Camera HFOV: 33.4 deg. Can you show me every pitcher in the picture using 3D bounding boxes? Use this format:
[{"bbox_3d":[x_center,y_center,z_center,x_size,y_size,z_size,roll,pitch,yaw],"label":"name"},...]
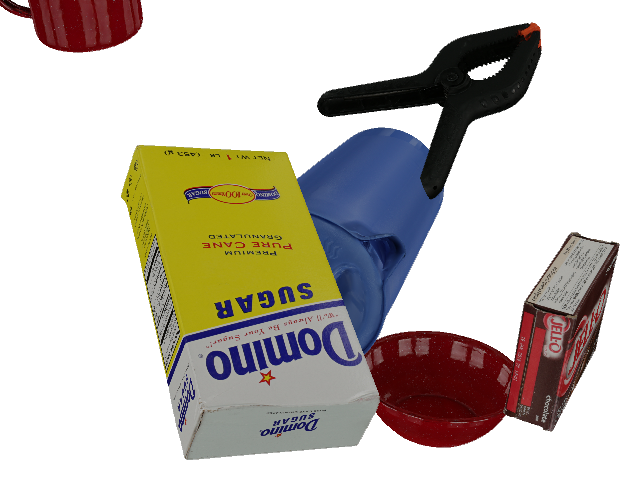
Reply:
[{"bbox_3d":[0.014,-0.004,0.883,0.149,0.145,0.242,20,29,12],"label":"pitcher"}]

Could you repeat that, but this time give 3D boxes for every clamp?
[{"bbox_3d":[0.122,-0.126,0.960,0.210,0.165,0.036,-29,-39,-9],"label":"clamp"}]

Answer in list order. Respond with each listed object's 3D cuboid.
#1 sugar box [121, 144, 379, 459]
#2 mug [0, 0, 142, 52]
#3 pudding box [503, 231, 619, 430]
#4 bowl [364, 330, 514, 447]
[{"bbox_3d":[-0.041,0.025,0.552,0.093,0.048,0.176,0,45,-25],"label":"sugar box"},{"bbox_3d":[-0.188,-0.191,0.788,0.117,0.081,0.093,-2,36,2],"label":"mug"},{"bbox_3d":[0.161,0.058,0.711,0.039,0.090,0.113,17,32,20],"label":"pudding box"},{"bbox_3d":[0.111,0.149,1.018,0.162,0.055,0.162,3,25,-1],"label":"bowl"}]
